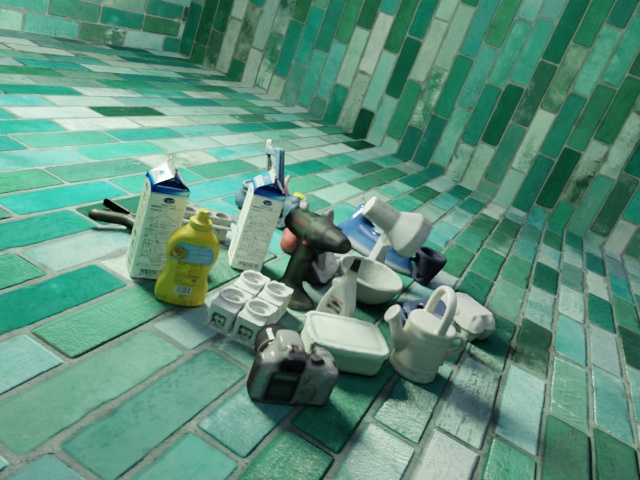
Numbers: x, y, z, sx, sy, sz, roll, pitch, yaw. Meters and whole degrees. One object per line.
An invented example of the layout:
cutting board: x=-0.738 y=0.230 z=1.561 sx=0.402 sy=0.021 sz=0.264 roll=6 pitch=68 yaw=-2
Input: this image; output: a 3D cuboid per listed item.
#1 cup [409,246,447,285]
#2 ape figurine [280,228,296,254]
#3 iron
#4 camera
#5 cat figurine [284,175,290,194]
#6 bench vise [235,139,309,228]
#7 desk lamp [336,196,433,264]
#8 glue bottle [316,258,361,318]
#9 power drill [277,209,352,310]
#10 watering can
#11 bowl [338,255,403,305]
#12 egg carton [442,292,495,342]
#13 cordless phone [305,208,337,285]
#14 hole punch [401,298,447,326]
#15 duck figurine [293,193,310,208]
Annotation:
cup: x=0.285 y=0.075 z=1.599 sx=0.118 sy=0.095 sz=0.091 roll=12 pitch=23 yaw=-23
ape figurine: x=-0.064 y=-0.014 z=1.487 sx=0.077 sy=0.092 sz=0.076 roll=36 pitch=25 yaw=34
iron: x=0.183 y=-0.018 z=1.663 sx=0.257 sy=0.141 sz=0.119 roll=32 pitch=23 yaw=26
camera: x=-0.051 y=0.198 z=0.971 sx=0.143 sy=0.101 sz=0.136 roll=12 pitch=23 yaw=-22
cat figurine: x=-0.132 y=-0.174 z=1.775 sx=0.067 sy=0.118 sz=0.128 roll=30 pitch=23 yaw=22
bench vise: x=-0.119 y=-0.159 z=1.608 sx=0.207 sy=0.220 sz=0.121 roll=18 pitch=21 yaw=-7
desk lamp: x=0.161 y=0.004 z=1.489 sx=0.203 sy=0.213 sz=0.118 roll=19 pitch=21 yaw=-7
glue bottle: x=0.047 y=0.111 z=1.174 sx=0.078 sy=0.173 sz=0.037 roll=30 pitch=23 yaw=23
power drill: x=-0.024 y=0.039 z=1.231 sx=0.076 sy=0.208 sz=0.228 roll=7 pitch=25 yaw=-33
watering can: x=0.212 y=0.179 z=1.136 sx=0.173 sy=0.194 sz=0.100 roll=7 pitch=25 yaw=-32
bowl: x=0.111 y=0.107 z=1.384 sx=0.167 sy=0.075 sz=0.167 roll=19 pitch=21 yaw=-7
egg carton: x=0.359 y=0.188 z=1.430 sx=0.108 sy=0.069 sz=0.149 roll=2 pitch=28 yaw=-41
cordless phone: x=0.013 y=0.005 z=1.383 sx=0.094 sy=0.185 sz=0.148 roll=24 pitch=21 yaw=9
hole punch: x=0.232 y=0.177 z=1.304 sx=0.101 sy=0.091 sz=0.108 roll=17 pitch=21 yaw=-11
duck figurine: x=-0.074 y=-0.099 z=1.694 sx=0.104 sy=0.086 sz=0.078 roll=33 pitch=24 yaw=28
